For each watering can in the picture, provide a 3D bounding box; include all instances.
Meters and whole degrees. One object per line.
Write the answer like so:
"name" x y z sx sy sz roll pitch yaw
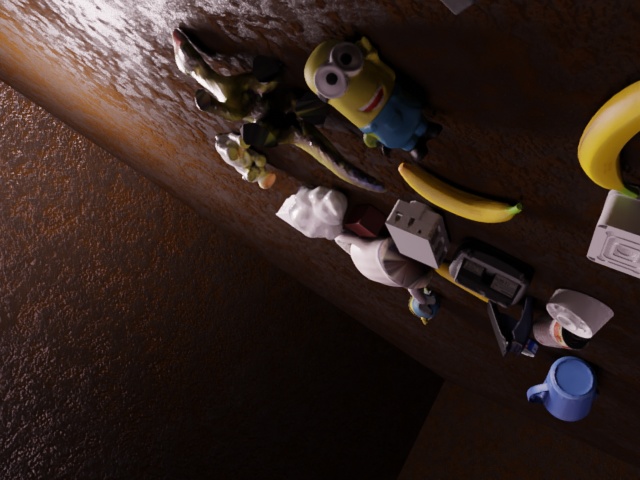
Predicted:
"watering can" 0.190 0.071 1.250 0.345 0.105 0.224 34 168 -21

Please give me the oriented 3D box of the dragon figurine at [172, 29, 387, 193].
"dragon figurine" -0.080 -0.206 0.862 0.407 0.122 0.245 36 -176 -16

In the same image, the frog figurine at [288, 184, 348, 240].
"frog figurine" 0.003 -0.058 1.150 0.135 0.123 0.161 57 170 -20
